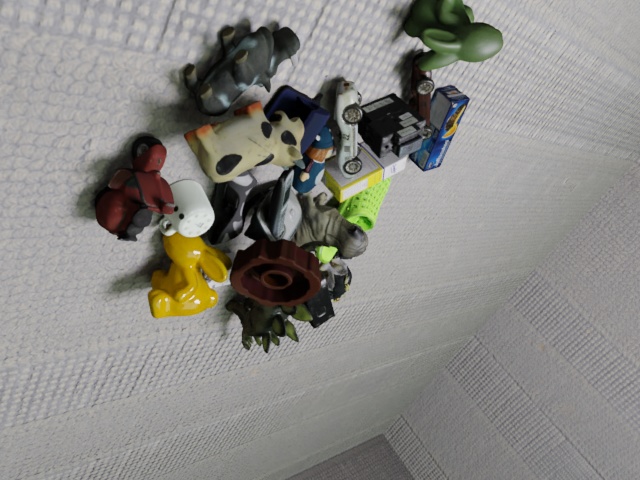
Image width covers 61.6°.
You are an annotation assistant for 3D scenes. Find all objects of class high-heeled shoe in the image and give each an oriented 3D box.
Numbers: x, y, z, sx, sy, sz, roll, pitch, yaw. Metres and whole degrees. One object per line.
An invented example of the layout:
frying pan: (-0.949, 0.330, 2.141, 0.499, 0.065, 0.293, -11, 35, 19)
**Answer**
high-heeled shoe: (-0.183, -0.074, 0.983, 0.145, 0.086, 0.248, -42, 159, -5)

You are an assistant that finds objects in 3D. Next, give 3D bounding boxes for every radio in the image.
radio: (-0.033, 0.127, 1.379, 0.073, 0.131, 0.229, -34, 150, -11)

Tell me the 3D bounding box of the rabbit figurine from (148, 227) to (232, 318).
rabbit figurine: (-0.256, 0.057, 1.039, 0.162, 0.122, 0.173, 2, 109, 0)

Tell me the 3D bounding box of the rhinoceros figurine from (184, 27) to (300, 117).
rhinoceros figurine: (-0.114, -0.260, 0.825, 0.190, 0.073, 0.112, -38, 149, 1)

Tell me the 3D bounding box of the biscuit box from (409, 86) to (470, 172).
biscuit box: (0.278, -0.258, 1.268, 0.063, 0.059, 0.202, -19, 145, -30)

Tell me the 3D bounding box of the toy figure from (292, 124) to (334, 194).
toy figure: (-0.010, -0.164, 1.085, 0.058, 0.064, 0.154, 12, 131, -24)

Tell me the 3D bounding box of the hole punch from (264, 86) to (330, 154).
hole punch: (-0.038, -0.201, 0.977, 0.142, 0.092, 0.115, -54, 151, 18)

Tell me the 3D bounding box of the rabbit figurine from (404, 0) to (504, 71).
rabbit figurine: (0.241, -0.376, 0.957, 0.159, 0.170, 0.121, -33, 149, -11)

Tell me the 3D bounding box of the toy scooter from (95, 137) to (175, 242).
toy scooter: (-0.284, -0.062, 0.848, 0.184, 0.135, 0.075, -50, 150, 21)

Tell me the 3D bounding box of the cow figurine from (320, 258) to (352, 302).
cow figurine: (0.046, 0.128, 1.501, 0.068, 0.098, 0.167, -29, 149, -29)

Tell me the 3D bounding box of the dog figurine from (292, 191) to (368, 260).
dog figurine: (-0.003, -0.005, 1.174, 0.121, 0.191, 0.172, 9, 127, -52)

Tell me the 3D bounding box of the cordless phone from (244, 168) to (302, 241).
cordless phone: (-0.074, -0.082, 1.053, 0.146, 0.089, 0.184, -59, 172, -48)

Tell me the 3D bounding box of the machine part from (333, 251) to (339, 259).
machine part: (0.077, -0.003, 1.418, 0.084, 0.039, 0.138, -8, 140, -33)

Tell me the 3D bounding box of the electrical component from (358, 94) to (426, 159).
electrical component: (0.145, -0.226, 1.093, 0.115, 0.134, 0.058, -26, 147, -18)

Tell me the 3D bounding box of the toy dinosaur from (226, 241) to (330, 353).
toy dinosaur: (-0.103, 0.133, 1.247, 0.105, 0.199, 0.470, -16, 145, -39)

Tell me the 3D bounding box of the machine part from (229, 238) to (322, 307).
machine part: (-0.085, 0.066, 1.057, 0.179, 0.056, 0.179, 3, 141, 3)

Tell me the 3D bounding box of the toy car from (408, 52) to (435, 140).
toy car: (0.212, -0.295, 1.123, 0.053, 0.089, 0.202, -4, 150, 7)

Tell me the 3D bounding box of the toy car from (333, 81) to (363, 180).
toy car: (0.055, -0.210, 1.050, 0.056, 0.073, 0.201, -1, 133, 2)

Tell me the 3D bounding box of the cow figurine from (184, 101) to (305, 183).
cow figurine: (-0.103, -0.150, 0.855, 0.195, 0.086, 0.127, -32, 111, -32)
